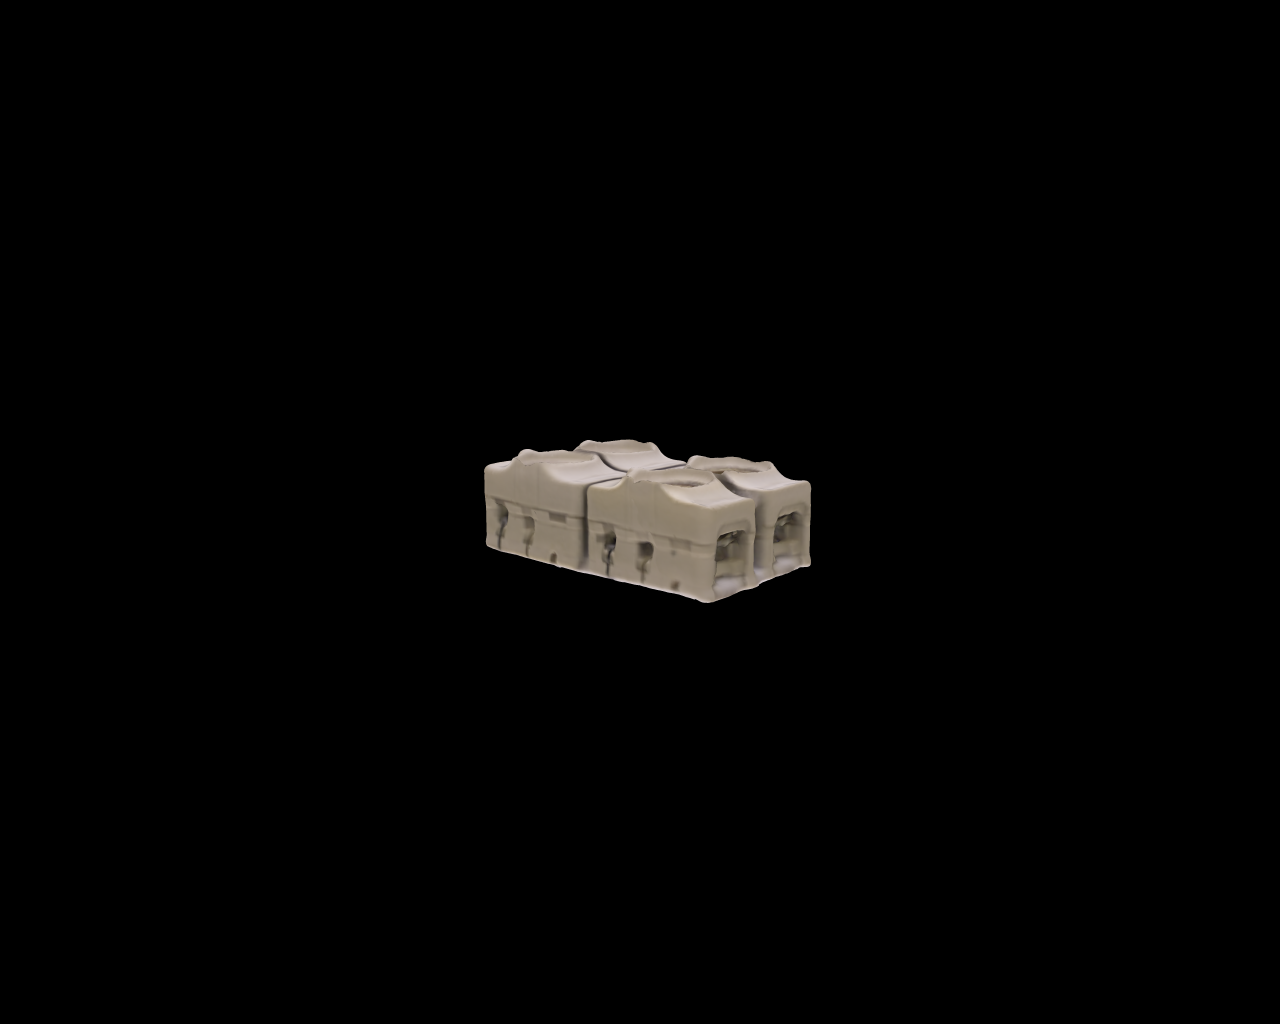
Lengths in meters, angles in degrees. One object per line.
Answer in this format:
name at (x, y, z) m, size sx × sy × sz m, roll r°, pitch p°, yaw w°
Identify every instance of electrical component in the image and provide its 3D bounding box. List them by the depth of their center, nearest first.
electrical component at (0.001, -0.003, 0.650) m, size 0.186 × 0.060 × 0.105 m, roll 11°, pitch 17°, yaw 42°
